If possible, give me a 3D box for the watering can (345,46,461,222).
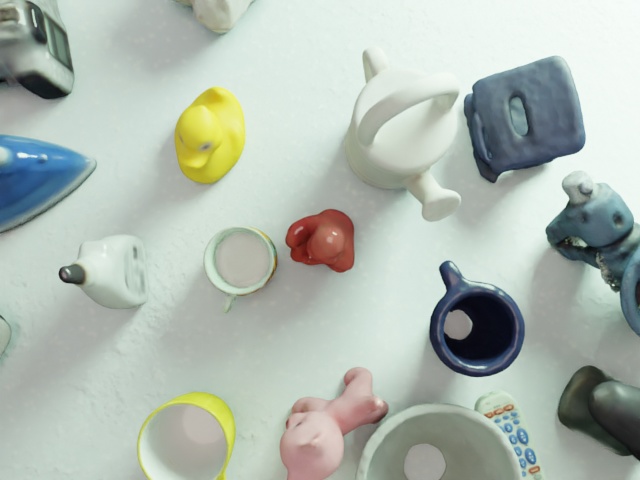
[{"bbox_3d":[0.084,-0.105,0.548,0.101,0.173,0.194,-44,-2,-2],"label":"watering can"}]

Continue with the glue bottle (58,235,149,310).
[{"bbox_3d":[-0.207,0.031,0.547,0.037,0.078,0.173,-4,-3,-1],"label":"glue bottle"}]

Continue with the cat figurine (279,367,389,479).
[{"bbox_3d":[0.011,0.190,0.570,0.128,0.067,0.117,-32,-2,-2],"label":"cat figurine"}]

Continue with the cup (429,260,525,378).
[{"bbox_3d":[0.145,0.076,0.589,0.091,0.118,0.095,-26,-2,-2],"label":"cup"}]

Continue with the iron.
[{"bbox_3d":[-0.372,-0.063,0.565,0.258,0.119,0.141,-13,-3,-1],"label":"iron"}]

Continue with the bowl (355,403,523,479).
[{"bbox_3d":[0.116,0.244,0.591,0.167,0.167,0.074,0,-3,-1],"label":"bowl"}]

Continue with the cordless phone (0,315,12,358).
[{"bbox_3d":[-0.395,0.122,0.533,0.094,0.148,0.185,31,-3,1],"label":"cordless phone"}]

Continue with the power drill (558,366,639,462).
[{"bbox_3d":[0.311,0.180,0.530,0.229,0.076,0.208,27,-3,1],"label":"power drill"}]

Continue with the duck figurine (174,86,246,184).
[{"bbox_3d":[-0.120,-0.115,0.599,0.077,0.105,0.086,18,-3,0],"label":"duck figurine"}]

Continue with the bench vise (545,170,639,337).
[{"bbox_3d":[0.310,0.025,0.532,0.207,0.121,0.219,29,-3,1],"label":"bench vise"}]

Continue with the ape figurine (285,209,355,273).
[{"bbox_3d":[0.005,0.002,0.592,0.076,0.078,0.092,-43,-2,-2],"label":"ape figurine"}]

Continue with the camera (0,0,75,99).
[{"bbox_3d":[-0.346,-0.219,0.593,0.137,0.143,0.101,-12,-3,-1],"label":"camera"}]

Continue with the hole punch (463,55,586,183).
[{"bbox_3d":[0.211,-0.125,0.602,0.101,0.109,0.091,-13,-3,-1],"label":"hole punch"}]

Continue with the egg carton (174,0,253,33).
[{"bbox_3d":[-0.098,-0.303,0.617,0.107,0.150,0.069,39,-3,1],"label":"egg carton"}]
